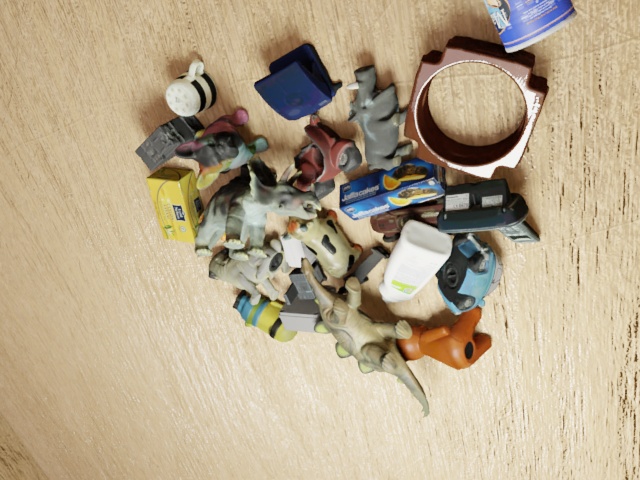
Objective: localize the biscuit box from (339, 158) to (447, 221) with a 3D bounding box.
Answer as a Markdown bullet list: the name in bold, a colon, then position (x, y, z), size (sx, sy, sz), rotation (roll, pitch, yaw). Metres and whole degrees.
- **biscuit box**: position (0.134, -0.096, 1.017), size (0.203, 0.063, 0.059), rotation (-17, 145, 31)

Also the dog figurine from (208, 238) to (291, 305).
- **dog figurine**: position (-0.180, 0.046, 1.285), size (0.191, 0.121, 0.172), rotation (30, 98, 28)

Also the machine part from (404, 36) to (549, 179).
- **machine part**: position (0.251, -0.216, 0.880), size (0.201, 0.087, 0.201), rotation (19, 127, 14)

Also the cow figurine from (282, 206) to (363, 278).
- **cow figurine**: position (-0.002, -0.003, 1.130), size (0.085, 0.127, 0.194), rotation (-26, 110, 34)

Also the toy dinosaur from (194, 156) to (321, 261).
- **toy dinosaur**: position (-0.173, -0.060, 1.120), size (0.131, 0.192, 0.405), rotation (19, 165, -36)

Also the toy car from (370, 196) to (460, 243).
- **toy car**: position (0.192, -0.043, 1.053), size (0.202, 0.053, 0.089), rotation (-5, 116, 31)

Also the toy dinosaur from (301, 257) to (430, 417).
- **toy dinosaur**: position (0.108, 0.218, 1.143), size (0.471, 0.105, 0.198), rotation (49, 155, -5)

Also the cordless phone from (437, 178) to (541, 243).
- **cordless phone**: position (0.308, -0.030, 0.964), size (0.147, 0.088, 0.184), rotation (-5, 158, 38)

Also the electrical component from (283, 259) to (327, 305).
- **electrical component**: position (-0.036, 0.097, 1.222), size (0.048, 0.119, 0.074), rotation (-9, 115, 32)

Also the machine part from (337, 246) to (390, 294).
- **machine part**: position (0.096, 0.066, 1.168), size (0.039, 0.084, 0.139), rotation (52, 125, 19)

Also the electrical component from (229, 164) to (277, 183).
- **electrical component**: position (-0.147, -0.123, 1.175), size (0.102, 0.045, 0.078), rotation (21, 131, 13)

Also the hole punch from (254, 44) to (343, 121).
- **hole punch**: position (-0.045, -0.280, 0.989), size (0.142, 0.092, 0.115), rotation (-20, 115, 32)

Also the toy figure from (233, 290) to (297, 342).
- **toy figure**: position (-0.137, 0.195, 1.360), size (0.180, 0.089, 0.082), rotation (26, 137, 6)

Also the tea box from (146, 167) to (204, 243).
- **tea box**: position (-0.339, -0.083, 1.287), size (0.098, 0.068, 0.169), rotation (7, 124, 24)

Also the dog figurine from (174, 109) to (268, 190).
- **dog figurine**: position (-0.215, -0.171, 1.065), size (0.192, 0.219, 0.108), rotation (-18, 109, 34)

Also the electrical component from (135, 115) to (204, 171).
- **electrical component**: position (-0.330, -0.209, 1.165), size (0.134, 0.115, 0.058), rotation (-31, 100, 39)

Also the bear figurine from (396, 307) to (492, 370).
- **bear figurine**: position (0.253, 0.217, 1.178), size (0.196, 0.132, 0.120), rotation (-1, 121, 49)

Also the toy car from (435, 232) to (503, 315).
- **toy car**: position (0.298, 0.060, 1.040), size (0.103, 0.109, 0.161), rotation (-1, 127, -23)

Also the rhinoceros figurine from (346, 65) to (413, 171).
- **rhinoceros figurine**: position (0.105, -0.218, 0.968), size (0.112, 0.073, 0.190), rotation (10, 128, 35)

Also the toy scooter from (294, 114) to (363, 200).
- **toy scooter**: position (-0.001, -0.165, 1.051), size (0.135, 0.075, 0.184), rotation (58, 140, 6)
